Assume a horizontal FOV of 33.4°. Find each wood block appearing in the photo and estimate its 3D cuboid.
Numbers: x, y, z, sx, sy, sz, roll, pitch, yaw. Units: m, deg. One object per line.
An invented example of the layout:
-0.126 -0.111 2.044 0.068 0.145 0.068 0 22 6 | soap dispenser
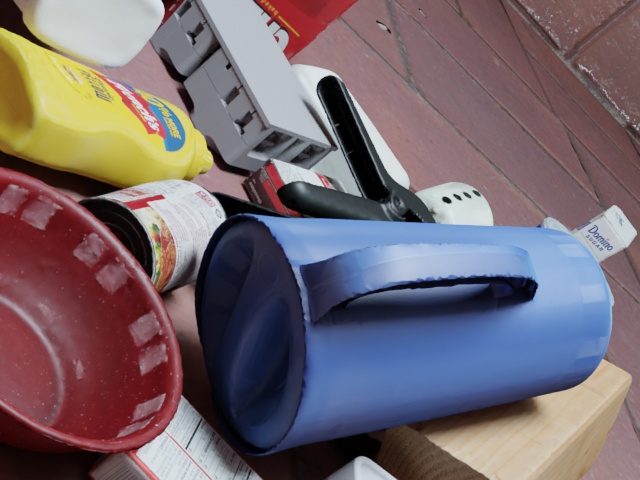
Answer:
0.127 0.142 0.738 0.091 0.090 0.205 30 30 26 | wood block

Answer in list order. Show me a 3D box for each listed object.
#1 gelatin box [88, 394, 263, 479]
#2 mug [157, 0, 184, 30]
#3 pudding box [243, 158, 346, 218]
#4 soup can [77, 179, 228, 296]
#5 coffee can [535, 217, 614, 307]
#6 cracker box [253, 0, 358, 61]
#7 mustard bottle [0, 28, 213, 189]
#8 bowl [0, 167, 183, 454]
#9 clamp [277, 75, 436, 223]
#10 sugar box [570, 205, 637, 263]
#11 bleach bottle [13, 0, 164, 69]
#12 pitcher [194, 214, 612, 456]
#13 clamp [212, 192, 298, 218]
-0.071 0.127 0.559 0.089 0.030 0.073 49 21 -9 | gelatin box
-0.163 -0.195 0.817 0.081 0.093 0.117 46 55 -2 | mug
-0.004 -0.015 0.897 0.113 0.039 0.090 11 45 -55 | pudding box
-0.104 0.002 0.636 0.068 0.069 0.102 53 22 5 | soup can
0.193 0.060 1.025 0.102 0.140 0.103 41 24 -24 | coffee can
-0.033 -0.280 1.012 0.164 0.214 0.072 41 26 -23 | cracker box
-0.137 -0.073 0.698 0.096 0.058 0.191 49 17 32 | mustard bottle
-0.143 0.043 0.514 0.162 0.055 0.162 41 24 -24 | bowl
0.050 -0.033 0.897 0.209 0.036 0.164 41 40 -29 | clamp
0.239 0.030 1.112 0.048 0.176 0.093 55 23 6 | sugar box
-0.213 -0.222 0.736 0.251 0.068 0.102 47 12 27 | bleach bottle
0.060 0.045 0.635 0.242 0.145 0.149 -2 22 -31 | pitcher
-0.005 0.001 0.771 0.171 0.039 0.120 15 15 -28 | clamp
